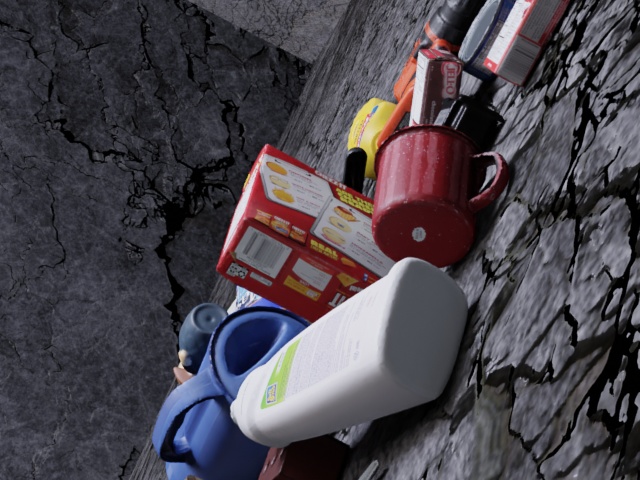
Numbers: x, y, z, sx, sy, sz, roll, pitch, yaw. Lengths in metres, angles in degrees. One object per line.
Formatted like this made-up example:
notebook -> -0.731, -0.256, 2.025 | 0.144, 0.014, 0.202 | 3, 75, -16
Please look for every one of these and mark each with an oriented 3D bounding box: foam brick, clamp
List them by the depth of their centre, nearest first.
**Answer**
foam brick -> -0.017, 0.197, 0.908 | 0.078, 0.051, 0.053 | -53, 13, 54
clamp -> 0.037, -0.029, 1.291 | 0.171, 0.039, 0.120 | 104, 169, -73

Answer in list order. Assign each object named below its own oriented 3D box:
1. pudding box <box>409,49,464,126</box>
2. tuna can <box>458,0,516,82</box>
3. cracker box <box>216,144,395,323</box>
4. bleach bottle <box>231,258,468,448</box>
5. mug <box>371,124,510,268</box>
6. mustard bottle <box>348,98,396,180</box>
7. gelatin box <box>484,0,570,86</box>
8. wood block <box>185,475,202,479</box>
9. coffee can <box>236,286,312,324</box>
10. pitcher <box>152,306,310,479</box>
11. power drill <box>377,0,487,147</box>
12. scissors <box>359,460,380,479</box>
pudding box -> 0.111, -0.126, 1.040 | 0.090, 0.039, 0.113 | -88, 6, -74
tuna can -> 0.167, -0.197, 1.032 | 0.086, 0.033, 0.086 | -62, 8, 15
cracker box -> -0.007, 0.001, 1.064 | 0.072, 0.164, 0.213 | -59, 9, 22
bleach bottle -> 0.005, 0.101, 0.824 | 0.251, 0.068, 0.102 | -31, 32, 51
mug -> 0.095, -0.034, 0.841 | 0.117, 0.093, 0.081 | -17, 40, 27
mustard bottle -> 0.074, -0.123, 1.318 | 0.191, 0.058, 0.096 | -112, 42, -79
gelatin box -> 0.179, -0.181, 0.922 | 0.089, 0.030, 0.073 | -62, 7, 14
wood block -> -0.146, 0.353, 1.118 | 0.206, 0.090, 0.090 | -58, 10, 36
coffee can -> -0.045, 0.078, 1.208 | 0.140, 0.102, 0.103 | -92, 28, -53
pitcher -> -0.091, 0.189, 1.110 | 0.243, 0.149, 0.145 | 119, 173, -45
power drill -> 0.127, -0.185, 1.187 | 0.187, 0.057, 0.185 | -68, 5, -48
scissors -> -0.003, 0.231, 0.841 | 0.202, 0.016, 0.096 | -61, 8, 16
